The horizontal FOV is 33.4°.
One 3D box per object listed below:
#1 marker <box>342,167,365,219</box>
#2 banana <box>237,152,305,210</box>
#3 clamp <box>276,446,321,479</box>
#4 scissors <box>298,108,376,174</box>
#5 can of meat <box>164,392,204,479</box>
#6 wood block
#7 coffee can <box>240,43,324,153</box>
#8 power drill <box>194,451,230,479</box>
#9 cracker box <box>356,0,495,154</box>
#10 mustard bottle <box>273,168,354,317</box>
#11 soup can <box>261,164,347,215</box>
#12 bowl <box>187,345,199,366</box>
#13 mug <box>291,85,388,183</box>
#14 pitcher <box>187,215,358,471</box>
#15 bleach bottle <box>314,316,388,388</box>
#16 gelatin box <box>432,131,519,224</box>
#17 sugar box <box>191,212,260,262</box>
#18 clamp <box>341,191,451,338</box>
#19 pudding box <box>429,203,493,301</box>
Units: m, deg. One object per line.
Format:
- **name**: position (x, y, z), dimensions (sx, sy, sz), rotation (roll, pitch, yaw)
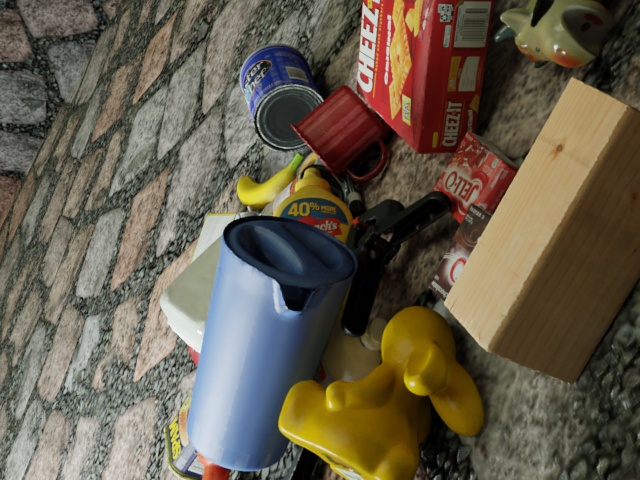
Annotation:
- **marker**: position (0.038, -0.062, 1.276), dimensions (0.020, 0.020, 0.121), rotation (-53, 28, 30)
- **banana**: position (-0.077, -0.073, 1.510), dimensions (0.069, 0.037, 0.198), rotation (-59, 21, -21)
- **clamp**: position (-0.027, 0.265, 1.114), dimensions (0.172, 0.039, 0.120), rotation (-43, 33, 44)
- **scissors**: position (0.020, -0.121, 1.369), dimensions (0.202, 0.016, 0.096), rotation (-56, 27, 24)
- **can of meat**: position (-0.153, 0.246, 1.373), dimensions (0.084, 0.057, 0.102), rotation (-56, 27, 20)
- **wood block**: position (0.194, -0.007, 0.822), dimensions (0.206, 0.090, 0.091), rotation (-62, 24, 13)
- **coffee can**: position (-0.052, -0.198, 1.475), dimensions (0.103, 0.102, 0.140), rotation (-57, 27, 23)
- **power drill**: position (-0.116, 0.301, 1.217), dimensions (0.185, 0.057, 0.187), rotation (127, 156, -54)
- **cracker box**: position (0.103, -0.203, 1.129), dimensions (0.214, 0.072, 0.164), rotation (-123, 34, -60)
- **mustard bottle**: position (-0.008, 0.001, 1.207), dimensions (0.058, 0.096, 0.191), rotation (95, 175, -59)
- **soup can**: position (-0.021, -0.040, 1.322), dimensions (0.102, 0.068, 0.068), rotation (-41, 36, 47)
- **bowl**: position (-0.130, 0.107, 1.386), dimensions (0.162, 0.055, 0.162), rotation (-158, 91, -83)
- **mug**: position (0.033, -0.119, 1.251), dimensions (0.081, 0.093, 0.117), rotation (-41, 66, 3)
- **pitcher**: position (-0.058, 0.101, 1.073), dimensions (0.145, 0.149, 0.243), rotation (30, 118, 26)
- **bleach bottle**: position (-0.009, 0.130, 1.152), dimensions (0.251, 0.067, 0.102), rotation (-35, 58, 48)
- **gelatin box**: position (0.149, -0.056, 1.027), dimensions (0.073, 0.030, 0.089), rotation (-61, 25, 16)
- **sugar box**: position (-0.125, 0.009, 1.526), dimensions (0.176, 0.048, 0.093), rotation (5, 75, 61)
- **clamp**: position (0.068, -0.001, 1.100), dimensions (0.165, 0.036, 0.210), rotation (-53, 13, 13)
- **pudding box**: position (0.151, 0.029, 0.942), dimensions (0.090, 0.039, 0.114), rotation (-63, 25, 10)
